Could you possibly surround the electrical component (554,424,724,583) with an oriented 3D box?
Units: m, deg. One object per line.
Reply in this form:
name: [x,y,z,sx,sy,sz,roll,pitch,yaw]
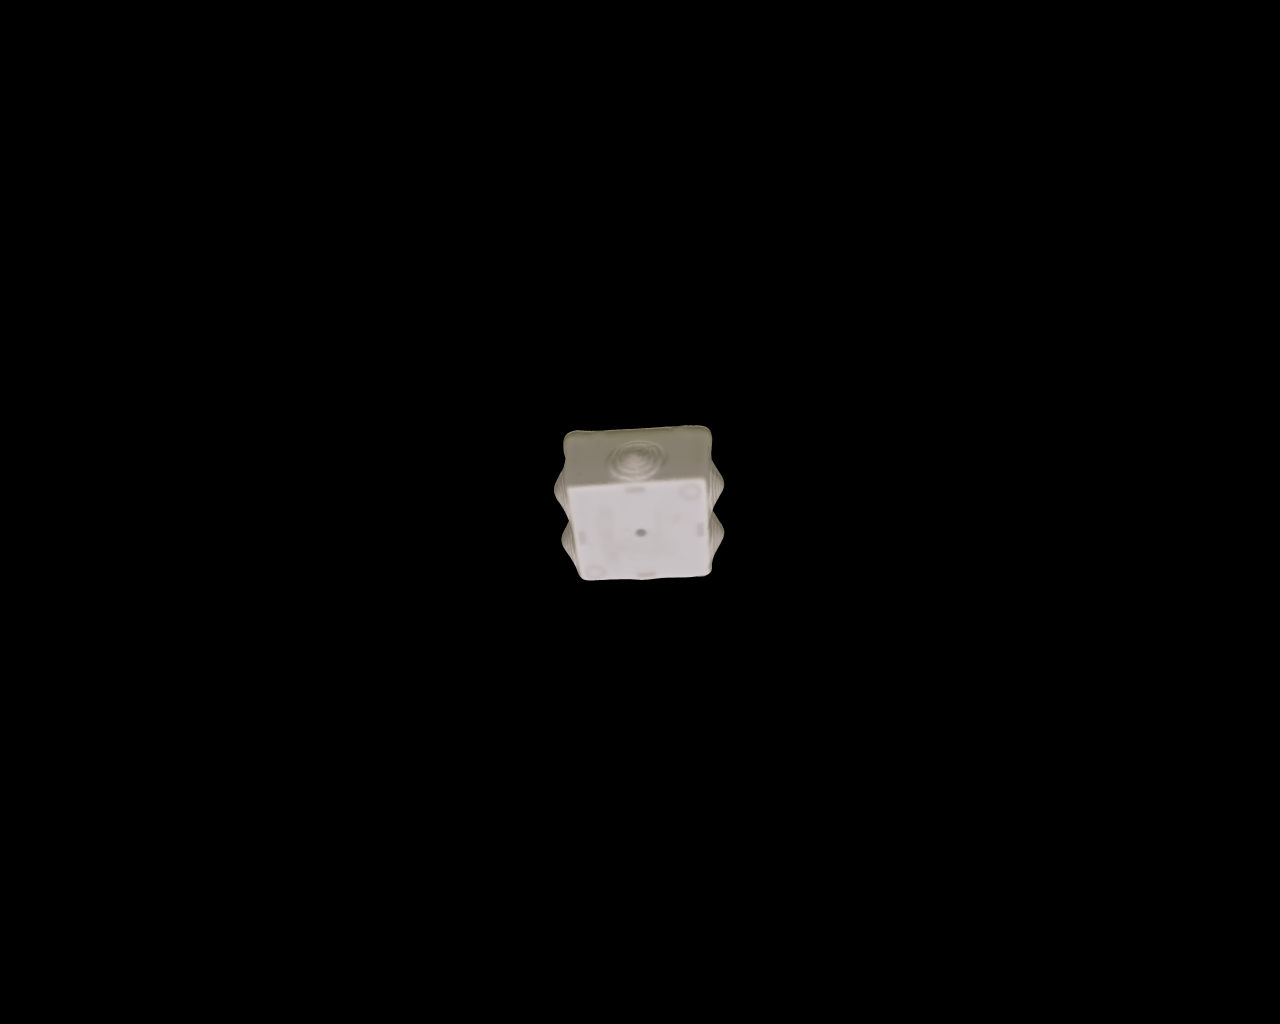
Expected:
electrical component: [0.001,-0.003,0.650,0.100,0.099,0.048,-2,43,2]
